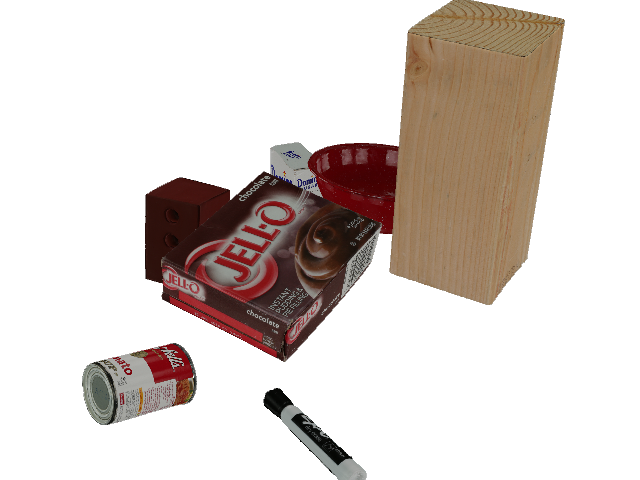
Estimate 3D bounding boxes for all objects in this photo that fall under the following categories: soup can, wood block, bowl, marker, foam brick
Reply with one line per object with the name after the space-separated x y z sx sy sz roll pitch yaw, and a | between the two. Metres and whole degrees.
-0.192 0.152 1.132 0.102 0.068 0.069 -10 7 -40 | soup can
0.117 -0.068 0.820 0.091 0.206 0.090 18 35 24 | wood block
0.065 -0.049 1.104 0.162 0.055 0.162 5 23 -2 | bowl
-0.007 0.151 0.829 0.020 0.020 0.121 0 25 -39 | marker
-0.111 -0.006 0.891 0.053 0.078 0.051 13 22 25 | foam brick

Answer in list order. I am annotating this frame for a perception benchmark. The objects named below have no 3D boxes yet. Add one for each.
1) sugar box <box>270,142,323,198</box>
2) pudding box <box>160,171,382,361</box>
-0.029 -0.021 1.290 0.048 0.176 0.093 -10 25 -18 | sugar box
-0.029 0.012 0.648 0.090 0.039 0.113 25 41 19 | pudding box
